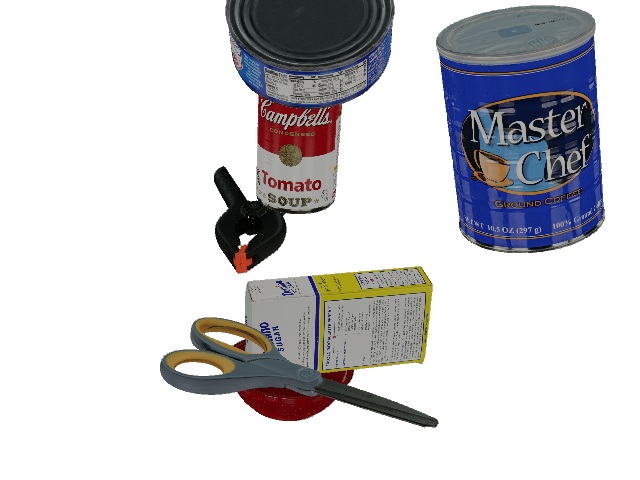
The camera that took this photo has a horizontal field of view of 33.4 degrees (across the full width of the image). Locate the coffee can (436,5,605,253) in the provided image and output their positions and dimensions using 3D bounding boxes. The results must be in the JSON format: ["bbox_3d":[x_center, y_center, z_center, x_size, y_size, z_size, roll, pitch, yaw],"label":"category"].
[{"bbox_3d":[0.138,-0.077,0.726,0.103,0.140,0.103,-9,26,4],"label":"coffee can"}]

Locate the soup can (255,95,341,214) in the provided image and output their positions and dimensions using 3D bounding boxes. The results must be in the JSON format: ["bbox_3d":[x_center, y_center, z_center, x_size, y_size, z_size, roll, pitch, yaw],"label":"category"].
[{"bbox_3d":[-0.018,-0.081,0.859,0.068,0.102,0.068,3,27,-2],"label":"soup can"}]

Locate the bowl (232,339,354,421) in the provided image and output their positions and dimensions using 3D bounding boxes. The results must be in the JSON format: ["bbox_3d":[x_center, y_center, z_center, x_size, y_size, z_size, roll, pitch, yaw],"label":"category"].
[{"bbox_3d":[-0.041,0.175,1.317,0.162,0.055,0.162,4,22,-2],"label":"bowl"}]

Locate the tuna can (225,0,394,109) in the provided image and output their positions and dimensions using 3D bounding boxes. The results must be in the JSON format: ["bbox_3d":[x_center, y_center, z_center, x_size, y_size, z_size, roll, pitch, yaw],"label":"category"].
[{"bbox_3d":[-0.005,-0.110,0.552,0.086,0.086,0.034,0,-33,2],"label":"tuna can"}]

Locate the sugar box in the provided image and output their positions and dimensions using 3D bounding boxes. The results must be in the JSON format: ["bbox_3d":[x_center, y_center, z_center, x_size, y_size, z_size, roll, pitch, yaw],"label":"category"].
[{"bbox_3d":[0.016,0.079,1.030,0.176,0.093,0.048,-3,28,-10],"label":"sugar box"}]

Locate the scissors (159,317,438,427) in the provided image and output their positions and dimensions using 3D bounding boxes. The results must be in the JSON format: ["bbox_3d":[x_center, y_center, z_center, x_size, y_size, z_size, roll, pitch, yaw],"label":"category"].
[{"bbox_3d":[-0.028,0.101,0.730,0.202,0.016,0.096,24,32,37],"label":"scissors"}]

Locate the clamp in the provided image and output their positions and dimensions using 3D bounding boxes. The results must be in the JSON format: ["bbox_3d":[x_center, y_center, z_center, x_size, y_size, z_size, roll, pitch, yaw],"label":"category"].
[{"bbox_3d":[-0.064,-0.030,1.207,0.120,0.039,0.171,-7,42,4],"label":"clamp"}]
